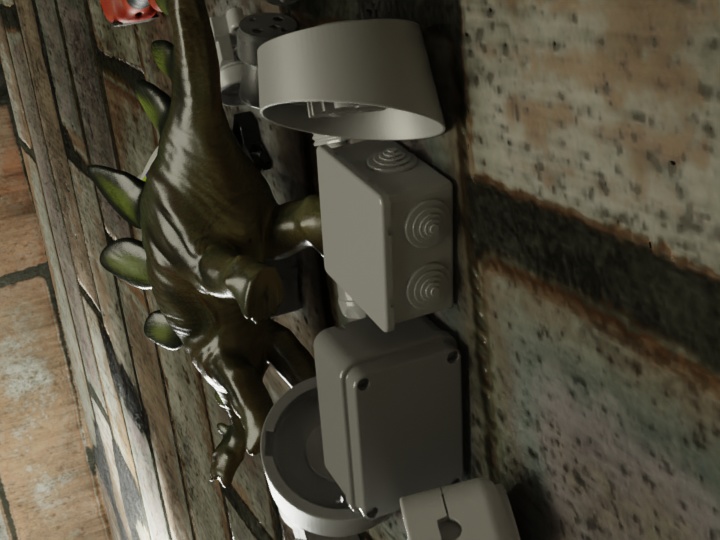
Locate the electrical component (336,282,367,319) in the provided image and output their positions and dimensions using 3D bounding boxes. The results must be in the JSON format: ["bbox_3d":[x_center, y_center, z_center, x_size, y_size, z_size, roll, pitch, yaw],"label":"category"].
[{"bbox_3d":[0.000,0.000,0.718,0.035,0.035,0.061,-161,60,-65],"label":"electrical component"}]

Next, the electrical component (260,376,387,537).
[{"bbox_3d":[-0.016,0.134,0.757,0.060,0.108,0.108,98,150,-57],"label":"electrical component"}]

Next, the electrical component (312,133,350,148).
[{"bbox_3d":[-0.020,-0.111,0.680,0.043,0.043,0.081,8,111,67],"label":"electrical component"}]

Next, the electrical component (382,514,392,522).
[{"bbox_3d":[-0.015,0.164,0.841,0.095,0.054,0.059,-156,54,-63],"label":"electrical component"}]

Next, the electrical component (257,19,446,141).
[{"bbox_3d":[-0.007,-0.100,0.585,0.099,0.099,0.064,175,87,-69],"label":"electrical component"}]

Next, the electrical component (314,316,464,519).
[{"bbox_3d":[0.020,0.089,0.669,0.057,0.078,0.113,-137,37,-55],"label":"electrical component"}]

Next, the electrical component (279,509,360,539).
[{"bbox_3d":[-0.036,0.198,0.920,0.074,0.052,0.138,-30,76,68],"label":"electrical component"}]

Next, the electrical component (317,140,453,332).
[{"bbox_3d":[0.016,-0.025,0.641,0.100,0.048,0.099,44,144,53],"label":"electrical component"}]

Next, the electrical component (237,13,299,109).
[{"bbox_3d":[-0.065,-0.148,0.763,0.045,0.045,0.055,52,150,45],"label":"electrical component"}]

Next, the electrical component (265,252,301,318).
[{"bbox_3d":[-0.097,-0.006,0.919,0.096,0.061,0.061,50,147,47],"label":"electrical component"}]

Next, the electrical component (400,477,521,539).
[{"bbox_3d":[0.060,0.157,0.616,0.095,0.059,0.053,73,-177,-63],"label":"electrical component"}]

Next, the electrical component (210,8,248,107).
[{"bbox_3d":[-0.096,-0.161,0.834,0.066,0.048,0.055,127,133,-64],"label":"electrical component"}]

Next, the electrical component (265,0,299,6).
[{"bbox_3d":[-0.052,-0.189,0.658,0.043,0.077,0.079,100,148,-48],"label":"electrical component"}]
